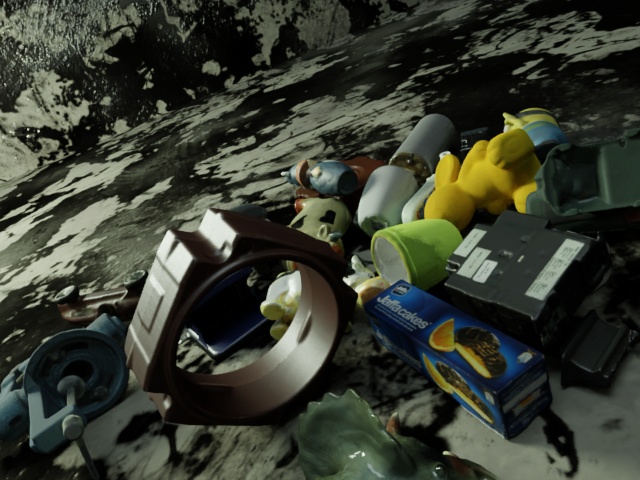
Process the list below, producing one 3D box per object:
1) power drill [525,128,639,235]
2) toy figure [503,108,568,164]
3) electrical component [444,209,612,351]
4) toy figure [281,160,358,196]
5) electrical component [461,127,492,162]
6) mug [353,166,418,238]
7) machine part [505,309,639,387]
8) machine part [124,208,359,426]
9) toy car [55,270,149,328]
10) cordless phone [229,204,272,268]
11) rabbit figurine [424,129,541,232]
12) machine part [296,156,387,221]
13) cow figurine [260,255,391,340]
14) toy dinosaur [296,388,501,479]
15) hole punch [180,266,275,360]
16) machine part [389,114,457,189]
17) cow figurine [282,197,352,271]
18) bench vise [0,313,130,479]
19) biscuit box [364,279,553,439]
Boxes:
[{"bbox_3d":[0.331,-0.054,0.575,0.232,0.086,0.207,-8,-6,33],"label":"power drill"},{"bbox_3d":[0.342,-0.152,0.840,0.089,0.082,0.180,-3,24,7],"label":"toy figure"},{"bbox_3d":[0.192,0.032,0.527,0.115,0.058,0.134,-44,34,-16],"label":"electrical component"},{"bbox_3d":[-0.002,-0.105,0.894,0.058,0.064,0.155,-45,36,-21],"label":"toy figure"},{"bbox_3d":[0.264,-0.147,0.891,0.048,0.074,0.119,-10,33,21],"label":"electrical component"},{"bbox_3d":[0.091,-0.050,0.838,0.110,0.080,0.107,-23,27,38],"label":"mug"},{"bbox_3d":[0.221,0.094,0.521,0.084,0.039,0.139,-43,35,-26],"label":"machine part"},{"bbox_3d":[-0.074,0.082,0.539,0.087,0.201,0.201,34,104,51],"label":"machine part"},{"bbox_3d":[-0.325,0.105,0.833,0.202,0.089,0.053,-12,30,18],"label":"toy car"},{"bbox_3d":[-0.152,0.034,0.859,0.184,0.089,0.146,-46,-2,17],"label":"cordless phone"},{"bbox_3d":[0.217,-0.076,0.761,0.173,0.121,0.162,-39,23,7],"label":"rabbit figurine"},{"bbox_3d":[0.044,-0.094,0.973,0.179,0.056,0.179,-17,26,9],"label":"machine part"},{"bbox_3d":[0.013,0.065,0.679,0.167,0.068,0.098,-12,33,18],"label":"cow figurine"},{"bbox_3d":[-0.047,0.249,0.353,0.405,0.131,0.192,-34,17,-14],"label":"toy dinosaur"},{"bbox_3d":[-0.138,0.087,0.739,0.142,0.092,0.116,-38,27,-23],"label":"hole punch"},{"bbox_3d":[0.188,-0.161,0.970,0.079,0.079,0.243,-2,32,33],"label":"machine part"},{"bbox_3d":[-0.002,-0.002,0.812,0.127,0.085,0.195,-10,25,24],"label":"cow figurine"},{"bbox_3d":[-0.324,0.190,0.647,0.224,0.128,0.241,-32,22,-19],"label":"bench vise"},{"bbox_3d":[0.127,0.107,0.538,0.063,0.059,0.203,-31,28,-18],"label":"biscuit box"}]
